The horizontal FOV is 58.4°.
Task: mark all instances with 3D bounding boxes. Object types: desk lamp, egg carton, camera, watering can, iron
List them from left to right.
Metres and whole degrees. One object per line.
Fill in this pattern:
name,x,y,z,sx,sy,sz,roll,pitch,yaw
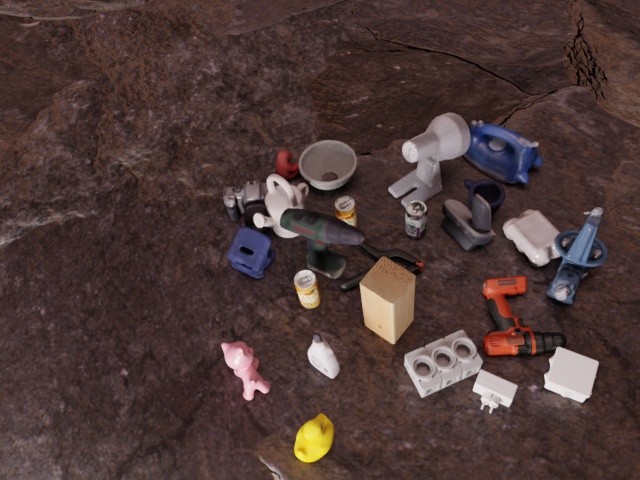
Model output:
camera,-0.192,-0.090,1.570,0.143,0.101,0.136,-9,56,1
watering can,-0.097,-0.093,1.503,0.100,0.194,0.173,15,60,17
desk lamp,0.289,-0.214,1.523,0.203,0.214,0.117,-34,59,-15
iron,0.483,-0.265,1.578,0.257,0.142,0.119,32,65,25
egg carton,0.539,-0.006,1.440,0.107,0.069,0.150,-27,57,-11

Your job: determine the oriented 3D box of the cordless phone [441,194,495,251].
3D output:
cordless phone,0.376,-0.074,1.437,0.094,0.185,0.147,-34,59,-15

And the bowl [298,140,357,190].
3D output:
bowl,0.024,-0.201,1.632,0.167,0.075,0.167,-3,56,5

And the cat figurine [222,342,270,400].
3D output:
cat figurine,-0.173,0.286,1.305,0.067,0.118,0.127,-27,57,-11

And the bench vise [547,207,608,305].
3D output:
bench vise,0.602,0.039,1.311,0.121,0.220,0.207,7,58,12

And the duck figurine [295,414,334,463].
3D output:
duck figurine,-0.015,0.416,1.217,0.077,0.086,0.105,29,64,24

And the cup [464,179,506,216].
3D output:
cup,0.423,-0.104,1.505,0.092,0.095,0.117,-40,61,-19

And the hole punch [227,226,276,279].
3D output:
hole punch,-0.180,0.032,1.492,0.108,0.091,0.101,22,62,21

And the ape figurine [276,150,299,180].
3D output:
ape figurine,-0.098,-0.222,1.651,0.076,0.092,0.077,-40,60,-18

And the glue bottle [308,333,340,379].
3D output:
glue bottle,0.004,0.249,1.274,0.078,0.173,0.037,33,66,26

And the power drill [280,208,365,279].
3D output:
power drill,0.013,0.005,1.415,0.229,0.209,0.076,21,62,20
